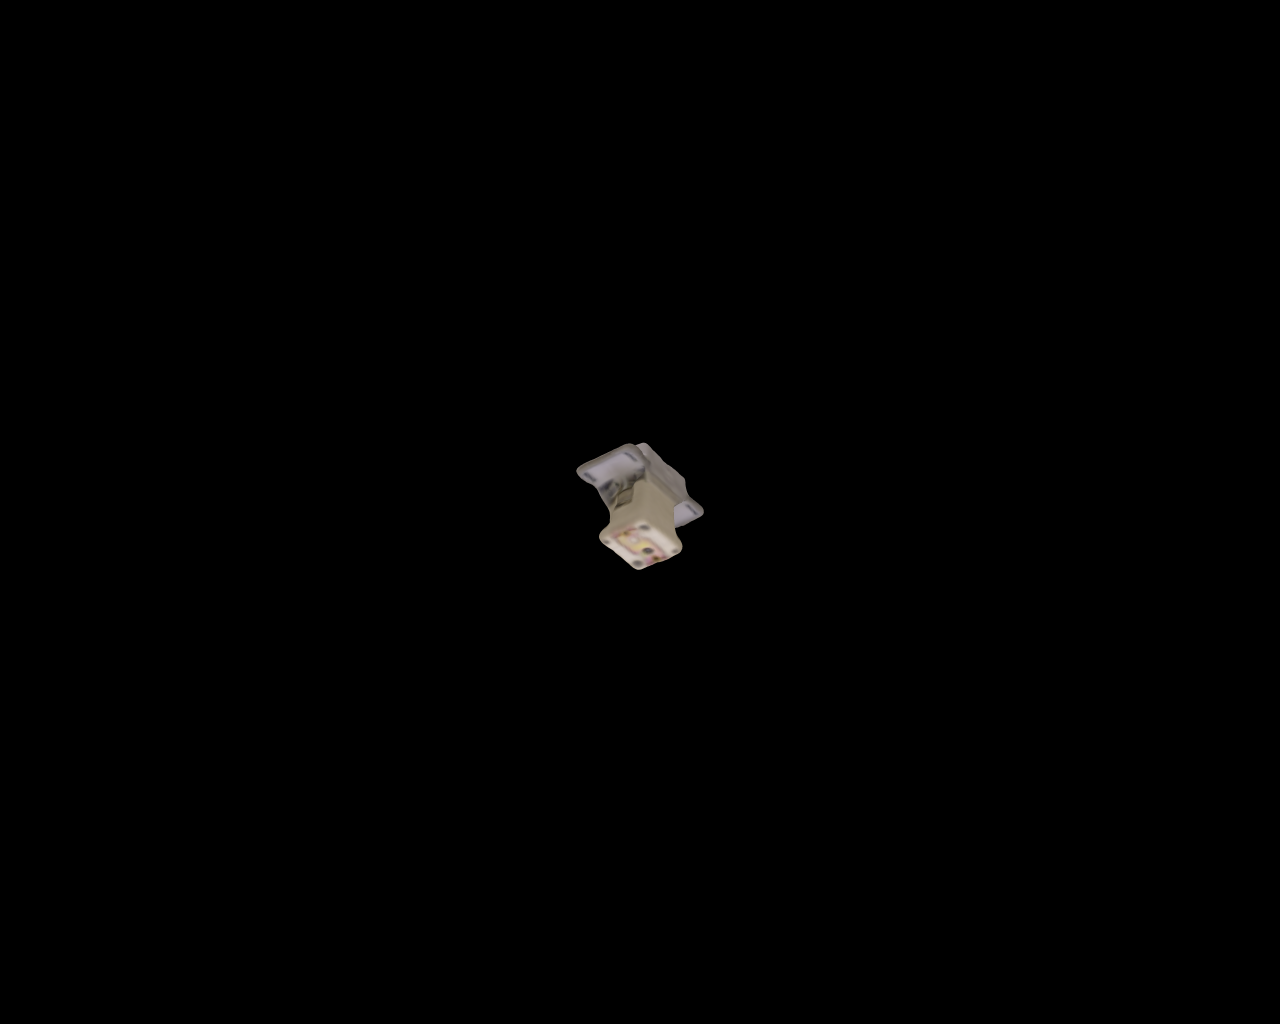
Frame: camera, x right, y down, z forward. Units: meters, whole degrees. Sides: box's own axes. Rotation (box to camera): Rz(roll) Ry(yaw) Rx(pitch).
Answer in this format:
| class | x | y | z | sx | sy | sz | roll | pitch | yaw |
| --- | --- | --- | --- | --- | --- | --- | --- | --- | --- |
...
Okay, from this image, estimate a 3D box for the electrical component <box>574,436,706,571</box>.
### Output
| class | x | y | z | sx | sy | sz | roll | pitch | yaw |
| --- | --- | --- | --- | --- | --- | --- | --- | --- | --- |
| electrical component | 0.001 | -0.003 | 0.650 | 0.042 | 0.064 | 0.081 | -25 | -44 | 28 |
